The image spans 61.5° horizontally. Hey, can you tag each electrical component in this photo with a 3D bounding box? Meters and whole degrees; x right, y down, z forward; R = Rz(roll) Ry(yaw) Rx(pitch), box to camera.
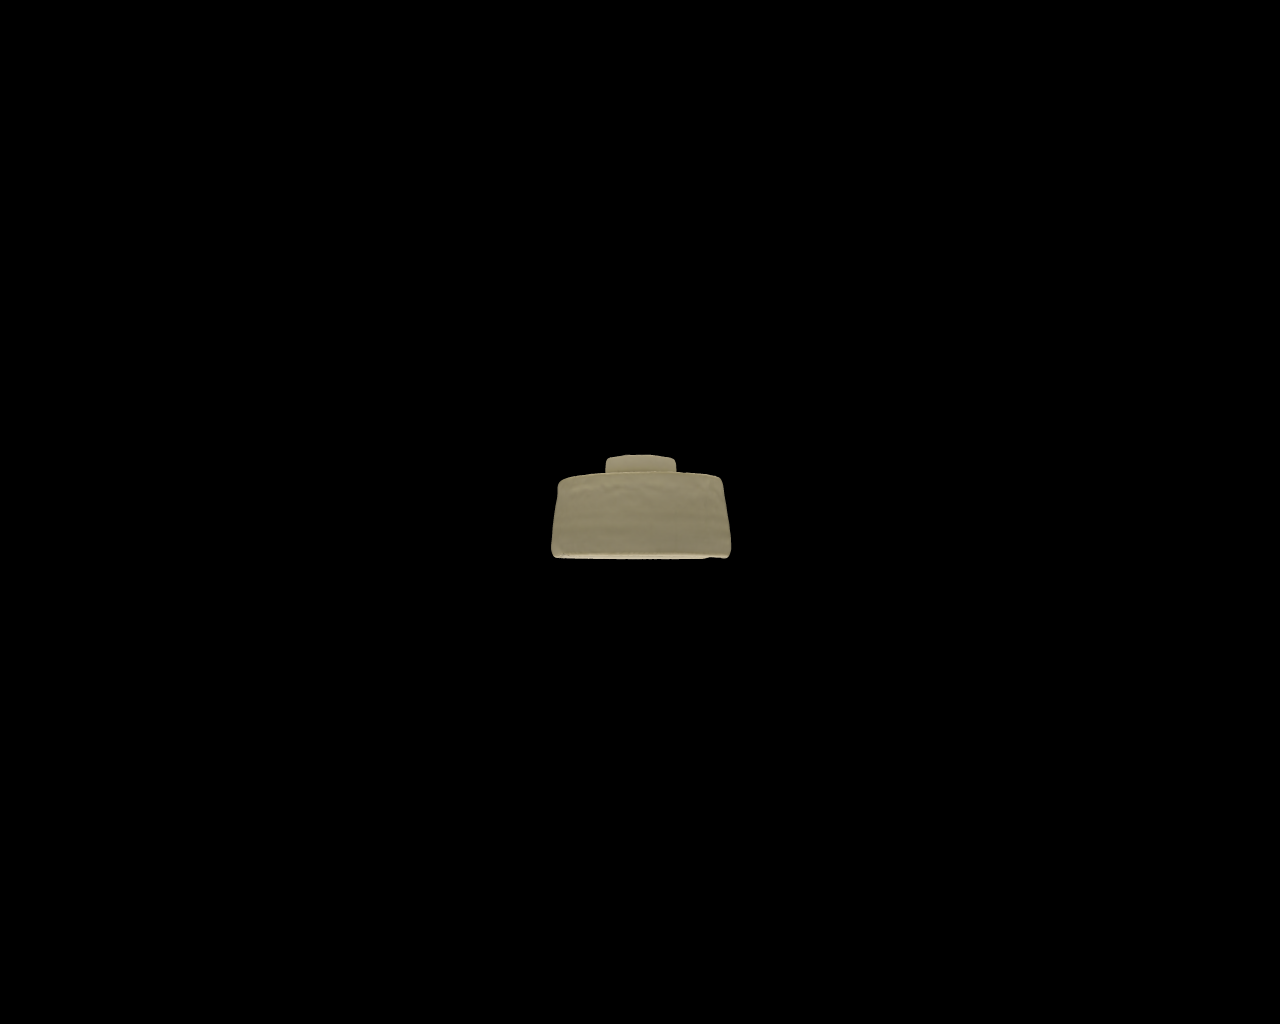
[{"bbox_3d":[0.001,-0.003,0.650,0.108,0.060,0.108,0,-3,0],"label":"electrical component"}]
